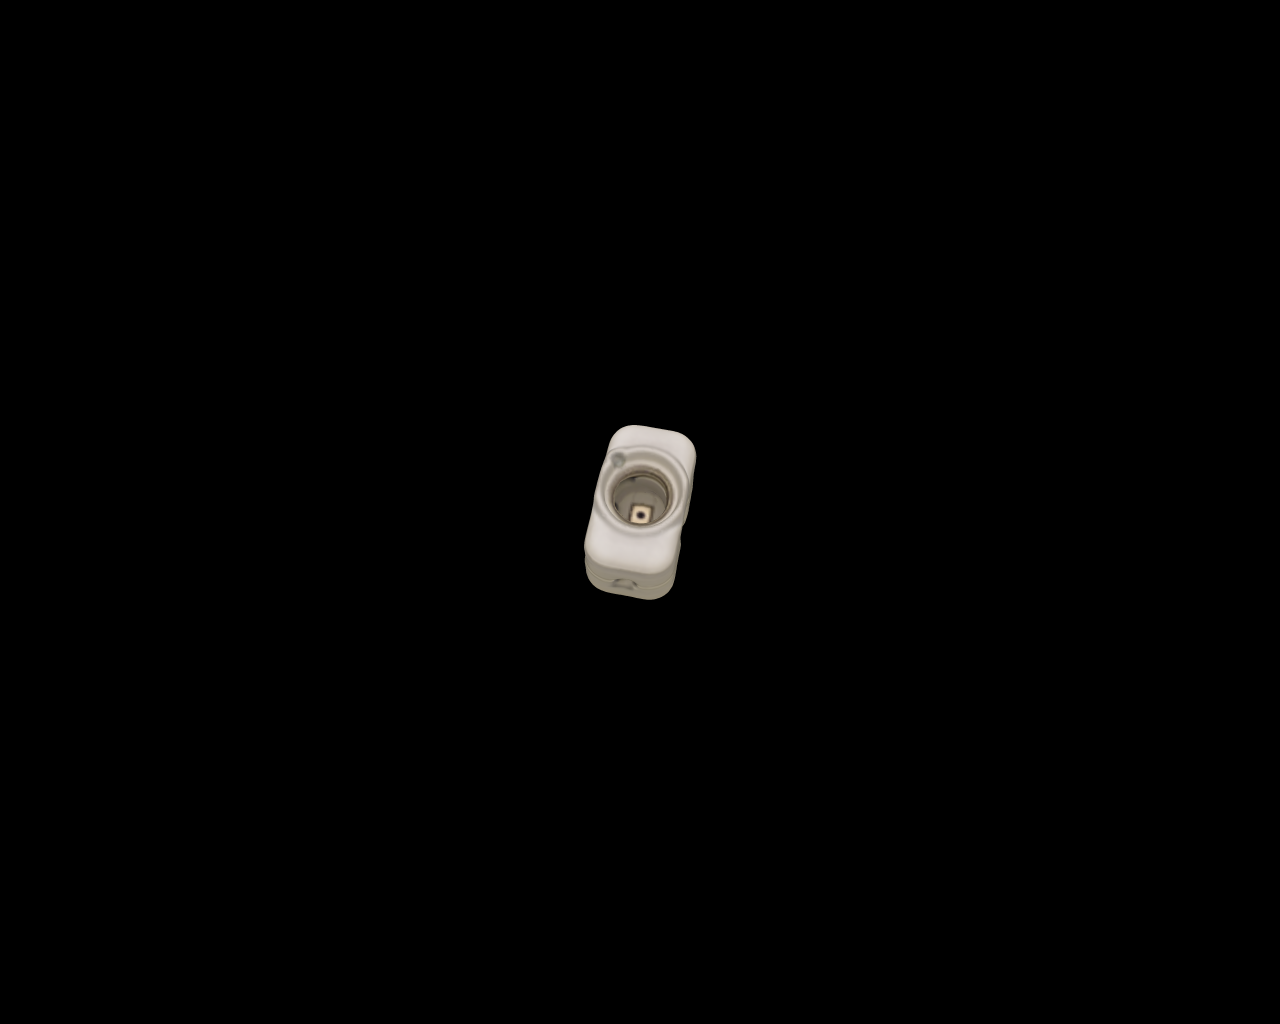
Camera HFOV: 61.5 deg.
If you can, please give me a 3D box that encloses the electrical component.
[{"bbox_3d":[0.001,-0.003,0.650,0.054,0.095,0.059,11,-24,5],"label":"electrical component"}]
